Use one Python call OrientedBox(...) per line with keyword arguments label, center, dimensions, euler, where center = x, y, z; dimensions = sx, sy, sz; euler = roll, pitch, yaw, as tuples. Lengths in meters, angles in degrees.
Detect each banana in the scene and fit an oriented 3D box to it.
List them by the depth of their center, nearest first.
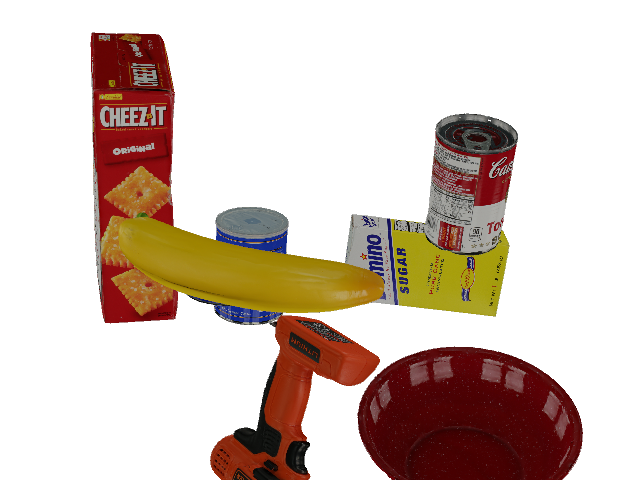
OrientedBox(label="banana", center=(-0.059, 0.013, 0.675), dimensions=(0.198, 0.037, 0.069), euler=(17, 34, 27))

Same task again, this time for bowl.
OrientedBox(label="bowl", center=(0.108, 0.150, 0.786), dimensions=(0.162, 0.055, 0.162), euler=(-1, 36, 0))

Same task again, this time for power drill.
OrientedBox(label="power drill", center=(-0.015, 0.176, 0.969), dimensions=(0.057, 0.188, 0.185), euler=(13, 12, -46))

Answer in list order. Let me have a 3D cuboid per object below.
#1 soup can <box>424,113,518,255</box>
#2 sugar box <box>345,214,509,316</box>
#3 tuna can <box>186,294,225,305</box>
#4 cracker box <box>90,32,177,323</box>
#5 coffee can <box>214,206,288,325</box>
OrientedBox(label="soup can", center=(0.125, -0.047, 0.903), dimensions=(0.068, 0.102, 0.068), euler=(3, 32, -2))
OrientedBox(label="sugar box", center=(0.116, 0.028, 1.201), dimensions=(0.176, 0.093, 0.048), euler=(5, 22, -2))
OrientedBox(label="tuna can", center=(-0.101, 0.039, 1.118), dimensions=(0.086, 0.034, 0.086), euler=(5, 17, -2))
OrientedBox(label="cracker box", center=(-0.165, -0.059, 0.947), dimensions=(0.072, 0.214, 0.164), euler=(-2, 27, -12))
OrientedBox(label="coffee can", center=(-0.099, 0.035, 1.522), dimensions=(0.103, 0.140, 0.103), euler=(3, 23, -1))
